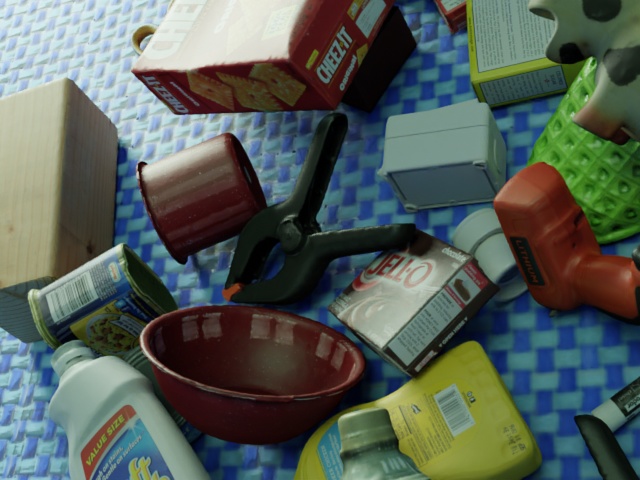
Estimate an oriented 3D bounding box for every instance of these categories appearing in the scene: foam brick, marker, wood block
[{"bbox_3d":[0.035,-0.159,0.908,0.053,0.051,0.078,25,75,34],"label":"foam brick"},{"bbox_3d":[0.230,0.083,0.694,0.121,0.020,0.020,-37,53,1],"label":"marker"},{"bbox_3d":[-0.240,-0.028,0.938,0.090,0.090,0.206,-15,56,17],"label":"wood block"}]

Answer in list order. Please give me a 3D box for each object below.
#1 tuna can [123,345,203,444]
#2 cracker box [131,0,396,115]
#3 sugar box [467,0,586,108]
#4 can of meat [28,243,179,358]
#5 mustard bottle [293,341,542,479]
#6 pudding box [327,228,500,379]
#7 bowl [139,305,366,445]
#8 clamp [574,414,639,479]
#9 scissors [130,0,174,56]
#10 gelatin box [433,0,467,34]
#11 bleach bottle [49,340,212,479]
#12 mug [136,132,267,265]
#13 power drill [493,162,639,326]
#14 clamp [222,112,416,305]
[{"bbox_3d":[-0.122,0.122,0.829,0.086,0.033,0.086,-12,58,19],"label":"tuna can"},{"bbox_3d":[-0.043,-0.189,0.897,0.214,0.072,0.164,7,62,46],"label":"cracker box"},{"bbox_3d":[0.205,-0.166,0.836,0.176,0.048,0.093,-9,59,17],"label":"sugar box"},{"bbox_3d":[-0.166,0.058,0.846,0.084,0.102,0.057,-29,54,4],"label":"can of meat"},{"bbox_3d":[0.044,0.152,0.717,0.192,0.058,0.096,-30,53,7],"label":"mustard bottle"},{"bbox_3d":[0.063,0.041,0.757,0.090,0.039,0.114,-46,24,-5],"label":"pudding box"},{"bbox_3d":[-0.050,0.100,0.761,0.162,0.161,0.055,20,111,33],"label":"bowl"},{"bbox_3d":[0.192,0.221,0.620,0.210,0.036,0.164,33,84,34],"label":"clamp"},{"bbox_3d":[-0.095,-0.188,1.009,0.202,0.016,0.096,18,71,32],"label":"scissors"},{"bbox_3d":[0.126,-0.228,0.919,0.073,0.030,0.089,-29,54,6],"label":"gelatin box"},{"bbox_3d":[-0.130,0.180,0.751,0.102,0.068,0.251,-37,64,1],"label":"bleach bottle"},{"bbox_3d":[-0.094,-0.041,0.887,0.081,0.093,0.117,-23,18,6],"label":"mug"},{"bbox_3d":[0.189,0.008,0.651,0.057,0.184,0.188,-36,29,-15],"label":"power drill"},{"bbox_3d":[-0.005,0.001,0.814,0.172,0.039,0.120,-52,54,23],"label":"clamp"}]
